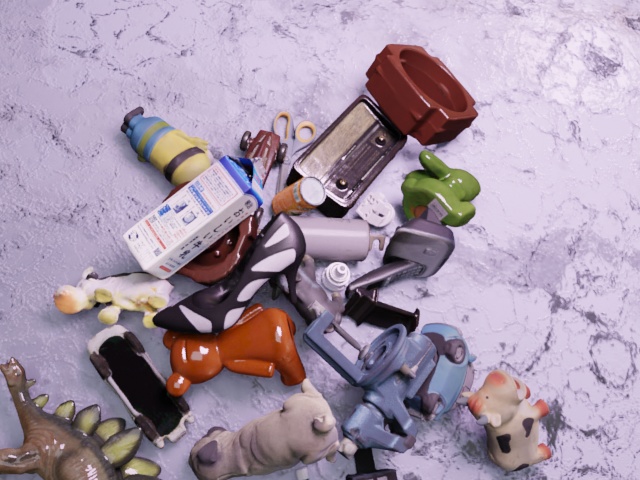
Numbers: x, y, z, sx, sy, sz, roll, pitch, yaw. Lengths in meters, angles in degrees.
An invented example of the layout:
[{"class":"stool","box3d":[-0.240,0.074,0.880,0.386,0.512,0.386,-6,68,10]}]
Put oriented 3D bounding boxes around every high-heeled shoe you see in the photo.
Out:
[{"class":"high-heeled shoe","box3d":[-0.138,0.048,0.780,0.249,0.086,0.145,-12,108,-1]}]

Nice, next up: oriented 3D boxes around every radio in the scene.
[{"class":"radio","box3d":[0.055,-0.154,1.014,0.131,0.073,0.229,41,66,0]}]

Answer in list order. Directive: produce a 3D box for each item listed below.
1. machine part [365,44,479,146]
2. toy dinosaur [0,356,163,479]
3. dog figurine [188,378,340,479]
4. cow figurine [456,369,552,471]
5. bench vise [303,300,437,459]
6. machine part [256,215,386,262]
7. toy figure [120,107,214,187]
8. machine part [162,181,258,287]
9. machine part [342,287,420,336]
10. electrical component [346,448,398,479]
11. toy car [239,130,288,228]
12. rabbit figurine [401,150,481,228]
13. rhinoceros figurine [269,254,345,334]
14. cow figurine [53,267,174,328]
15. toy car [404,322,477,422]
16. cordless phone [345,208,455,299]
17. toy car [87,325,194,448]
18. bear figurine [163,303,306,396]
[{"class":"machine part","box3d":[0.199,-0.285,1.060,0.201,0.087,0.201,-20,68,-47]},{"class":"toy dinosaur","box3d":[-0.305,0.361,0.716,0.198,0.105,0.471,-25,80,-24]},{"class":"dog figurine","box3d":[-0.083,0.289,0.760,0.190,0.172,0.121,-13,61,-25]},{"class":"cow figurine","box3d":[0.290,0.284,0.847,0.127,0.086,0.194,-22,118,-14]},{"class":"bench vise","box3d":[0.058,0.196,0.807,0.240,0.129,0.223,44,79,-4]},{"class":"machine part","box3d":[-0.002,-0.003,0.942,0.243,0.079,0.079,2,68,-10]},{"class":"toy figure","box3d":[-0.271,-0.156,0.945,0.180,0.082,0.089,35,62,1]},{"class":"machine part","box3d":[-0.190,-0.011,0.891,0.179,0.056,0.179,-2,77,7]},{"class":"machine part","box3d":[0.108,0.124,0.923,0.139,0.084,0.039,21,36,-16]},{"class":"electrical component","box3d":[0.081,0.373,0.825,0.075,0.047,0.119,-1,70,-14]},{"class":"toy car","box3d":[-0.123,-0.114,0.968,0.089,0.053,0.202,19,72,3]},{"class":"rabbit figurine","box3d":[0.232,-0.087,1.028,0.159,0.121,0.170,46,48,15]},{"class":"rhinoceros figurine","box3d":[-0.042,0.074,0.867,0.073,0.112,0.190,-38,97,20]},{"class":"cow figurine","box3d":[-0.318,0.080,0.839,0.167,0.068,0.098,8,28,-10]},{"class":"toy car","box3d":[0.203,0.224,0.885,0.103,0.109,0.161,28,71,-25]},{"class":"cordless phone","box3d":[0.127,0.034,0.918,0.184,0.146,0.089,-23,67,-20]},{"class":"toy car","box3d":[-0.271,0.217,0.807,0.073,0.056,0.202,-36,81,-29]},{"class":"bear figurine","box3d":[-0.133,0.177,0.830,0.196,0.131,0.120,-19,57,0]}]
